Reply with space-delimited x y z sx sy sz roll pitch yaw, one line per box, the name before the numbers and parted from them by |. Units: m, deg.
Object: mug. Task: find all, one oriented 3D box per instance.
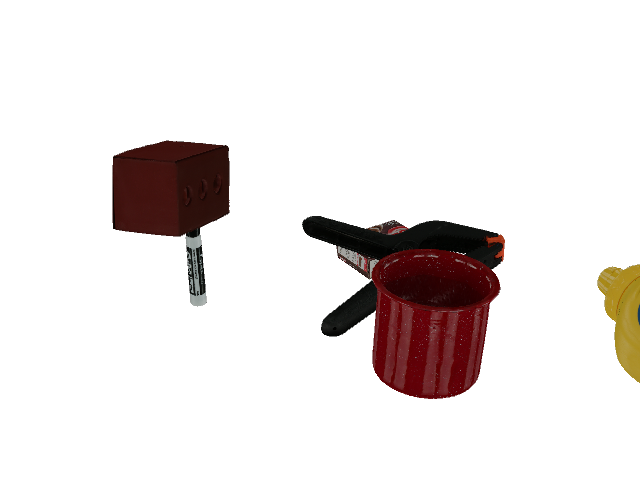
mug | 0.075 0.058 0.798 0.093 0.081 0.117 -11 30 -26

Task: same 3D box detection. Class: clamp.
clamp | 0.086 0.029 1.094 0.210 0.036 0.164 -3 45 2

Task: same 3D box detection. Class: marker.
marker | -0.141 0.020 1.196 0.020 0.121 0.020 0 33 0

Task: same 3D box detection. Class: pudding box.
pudding box | 0.094 0.013 1.617 0.113 0.039 0.090 -19 30 -26

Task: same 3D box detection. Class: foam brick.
foam brick | -0.104 -0.038 0.746 0.051 0.053 0.078 8 17 21

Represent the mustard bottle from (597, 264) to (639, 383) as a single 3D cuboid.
mustard bottle | 0.233 0.064 0.631 0.096 0.058 0.192 -20 32 -20
